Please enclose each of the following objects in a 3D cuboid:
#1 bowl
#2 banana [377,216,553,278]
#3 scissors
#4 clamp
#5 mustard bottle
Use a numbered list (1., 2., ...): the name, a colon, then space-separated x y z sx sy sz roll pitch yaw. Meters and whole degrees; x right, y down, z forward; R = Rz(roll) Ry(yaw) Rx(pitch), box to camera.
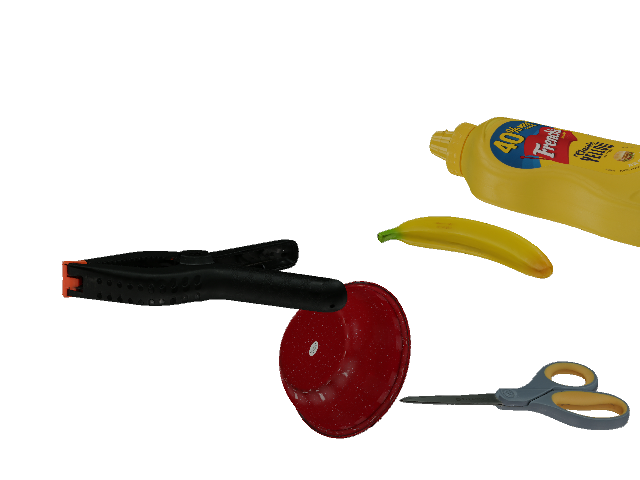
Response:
1. bowl: 0.010 0.111 1.055 0.162 0.162 0.055 0 -17 45
2. banana: 0.164 0.005 1.153 0.198 0.037 0.069 10 38 29
3. scissors: 0.169 0.129 0.940 0.201 0.016 0.096 9 27 0
4. clamp: -0.089 0.029 0.821 0.209 0.036 0.165 -2 11 -21
5. mustard bottle: 0.167 -0.051 0.780 0.192 0.058 0.096 18 36 30
